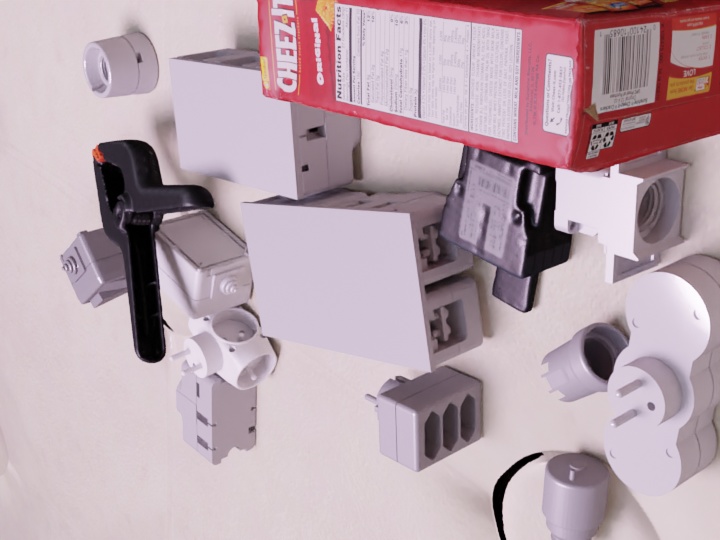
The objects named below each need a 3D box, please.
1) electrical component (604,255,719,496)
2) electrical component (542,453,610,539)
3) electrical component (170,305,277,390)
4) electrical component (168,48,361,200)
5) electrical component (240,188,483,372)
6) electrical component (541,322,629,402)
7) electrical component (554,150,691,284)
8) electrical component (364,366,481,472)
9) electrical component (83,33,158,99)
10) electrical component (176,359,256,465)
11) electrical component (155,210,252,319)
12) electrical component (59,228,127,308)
[{"bbox_3d":[0.162,0.064,0.591,0.052,0.074,0.138,28,125,42],"label":"electrical component"},{"bbox_3d":[0.136,0.154,0.686,0.040,0.040,0.078,24,123,43],"label":"electrical component"},{"bbox_3d":[-0.126,0.069,0.936,0.077,0.079,0.044,46,141,29],"label":"electrical component"},{"bbox_3d":[-0.073,-0.114,0.808,0.150,0.062,0.089,18,118,45],"label":"electrical component"},{"bbox_3d":[0.000,0.000,0.770,0.186,0.060,0.105,7,111,49],"label":"electrical component"},{"bbox_3d":[0.136,0.057,0.648,0.040,0.040,0.046,63,148,9],"label":"electrical component"},{"bbox_3d":[0.143,-0.039,0.597,0.064,0.042,0.081,23,121,48],"label":"electrical component"},{"bbox_3d":[0.037,0.098,0.763,0.077,0.066,0.047,19,120,45],"label":"electrical component"},{"bbox_3d":[-0.216,-0.182,0.964,0.055,0.047,0.055,23,122,43],"label":"electrical component"},{"bbox_3d":[-0.132,0.122,0.989,0.056,0.050,0.089,28,125,40],"label":"electrical component"},{"bbox_3d":[-0.136,0.000,0.933,0.096,0.062,0.061,39,132,34],"label":"electrical component"},{"bbox_3d":[-0.236,-0.006,1.023,0.062,0.096,0.061,-35,78,50],"label":"electrical component"}]
